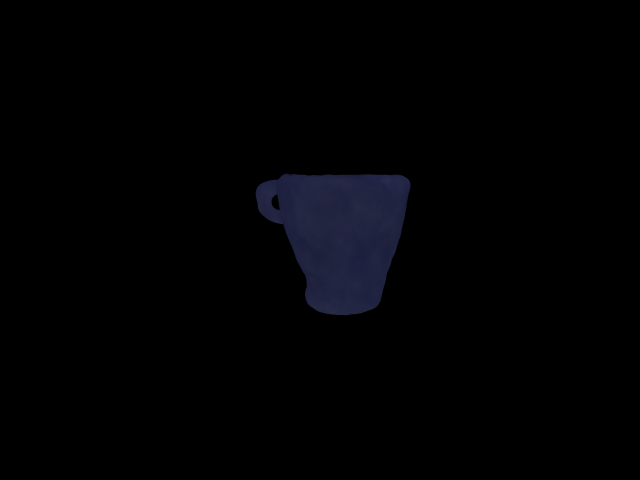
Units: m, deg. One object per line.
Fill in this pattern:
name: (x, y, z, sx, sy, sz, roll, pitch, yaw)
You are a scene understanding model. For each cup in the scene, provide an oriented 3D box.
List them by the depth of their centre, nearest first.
cup: (0.004, 0.001, 0.400, 0.117, 0.095, 0.092, 4, 7, 30)
